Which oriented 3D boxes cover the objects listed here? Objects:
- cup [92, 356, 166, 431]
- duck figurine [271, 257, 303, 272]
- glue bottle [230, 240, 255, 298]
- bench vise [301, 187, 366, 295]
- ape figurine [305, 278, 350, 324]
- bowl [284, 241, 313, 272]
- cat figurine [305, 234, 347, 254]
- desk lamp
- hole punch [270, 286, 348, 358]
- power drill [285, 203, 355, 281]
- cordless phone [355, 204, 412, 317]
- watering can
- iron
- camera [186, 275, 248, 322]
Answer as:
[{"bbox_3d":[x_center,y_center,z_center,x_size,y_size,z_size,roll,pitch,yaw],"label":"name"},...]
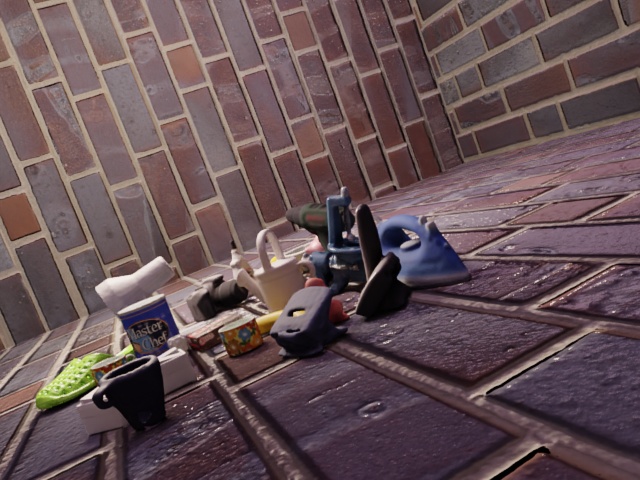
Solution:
[{"bbox_3d":[-0.274,0.236,0.842,0.091,0.095,0.118,-17,7,27],"label":"cup"},{"bbox_3d":[-0.107,0.086,1.659,0.104,0.086,0.077,-20,6,10],"label":"duck figurine"},{"bbox_3d":[-0.232,0.083,1.691,0.037,0.173,0.078,-16,8,33],"label":"glue bottle"},{"bbox_3d":[0.036,0.006,1.250,0.207,0.220,0.121,-19,6,13],"label":"bench vise"},{"bbox_3d":[0.002,0.112,1.039,0.076,0.092,0.077,-21,6,-7],"label":"ape figurine"},{"bbox_3d":[-0.024,0.051,1.744,0.167,0.075,0.167,-20,6,3],"label":"bowl"},{"bbox_3d":[0.028,0.028,1.574,0.127,0.118,0.067,-20,6,3],"label":"cat figurine"},{"bbox_3d":[-0.398,0.160,1.366,0.203,0.213,0.117,-22,7,-16],"label":"desk lamp"},{"bbox_3d":[-0.024,0.134,0.937,0.108,0.091,0.101,-14,9,47],"label":"hole punch"},{"bbox_3d":[0.013,0.005,1.394,0.076,0.208,0.228,-25,8,-36],"label":"power drill"},{"bbox_3d":[0.087,0.032,1.014,0.094,0.185,0.148,-19,6,14],"label":"cordless phone"},{"bbox_3d":[-0.097,0.073,1.224,0.173,0.194,0.101,-21,6,0],"label":"watering can"},{"bbox_3d":[0.184,0.010,1.098,0.119,0.141,0.257,-23,7,-24],"label":"iron"},{"bbox_3d":[-0.281,0.150,1.602,0.136,0.101,0.143,-17,7,33],"label":"camera"}]
